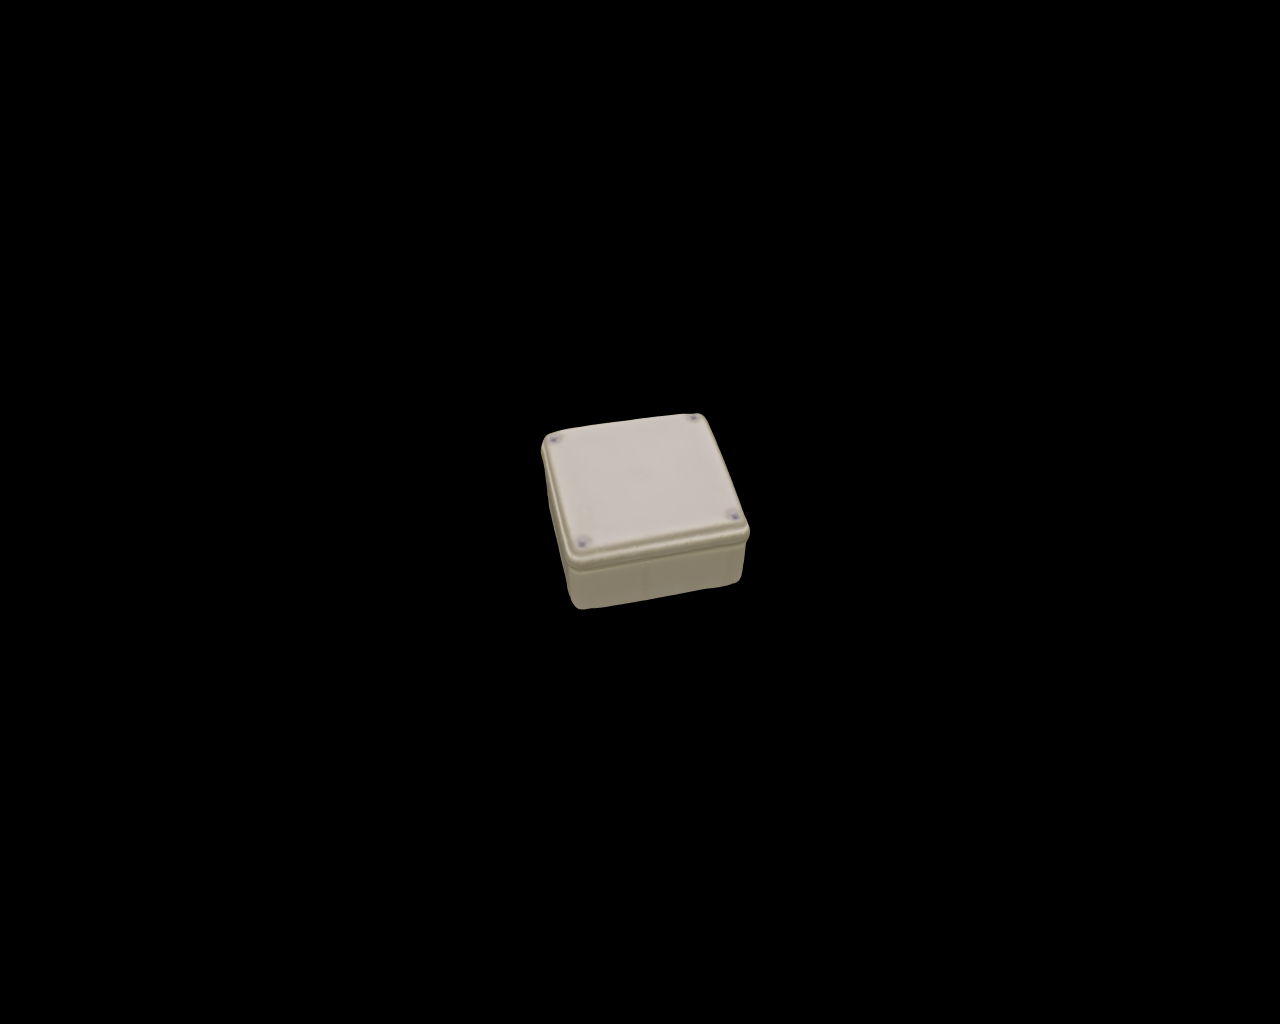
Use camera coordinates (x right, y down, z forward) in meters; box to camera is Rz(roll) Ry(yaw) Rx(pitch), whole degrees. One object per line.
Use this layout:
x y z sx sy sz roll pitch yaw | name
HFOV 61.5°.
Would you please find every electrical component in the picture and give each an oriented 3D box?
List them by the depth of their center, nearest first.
0.001 -0.003 0.650 0.109 0.109 0.056 -9 -43 -8 | electrical component
